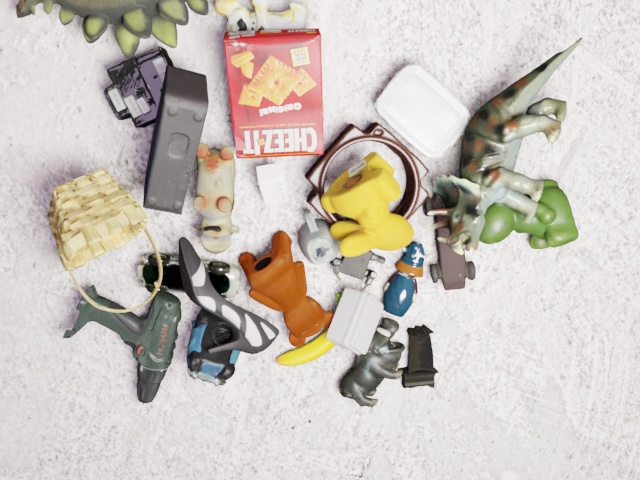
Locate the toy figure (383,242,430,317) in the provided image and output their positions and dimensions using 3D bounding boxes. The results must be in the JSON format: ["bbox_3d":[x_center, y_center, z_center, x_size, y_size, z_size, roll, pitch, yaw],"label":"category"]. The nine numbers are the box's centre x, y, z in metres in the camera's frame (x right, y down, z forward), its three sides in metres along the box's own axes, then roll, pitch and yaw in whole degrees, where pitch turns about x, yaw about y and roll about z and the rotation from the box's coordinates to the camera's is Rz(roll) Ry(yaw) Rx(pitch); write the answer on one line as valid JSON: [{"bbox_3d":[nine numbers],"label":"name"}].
[{"bbox_3d":[0.171,0.076,1.074,0.064,0.058,0.154,19,96,-13],"label":"toy figure"}]

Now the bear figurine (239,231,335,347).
[{"bbox_3d":[-0.058,0.101,1.050,0.120,0.132,0.195,-34,120,6],"label":"bear figurine"}]

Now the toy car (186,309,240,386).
[{"bbox_3d":[-0.208,0.211,1.052,0.109,0.162,0.103,20,144,-16],"label":"toy car"}]

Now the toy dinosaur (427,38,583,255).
[{"bbox_3d":[0.314,-0.163,0.951,0.192,0.131,0.404,16,90,18],"label":"toy dinosaur"}]

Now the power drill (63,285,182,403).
[{"bbox_3d":[-0.386,0.193,1.053,0.207,0.086,0.232,24,98,-4],"label":"power drill"}]

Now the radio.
[{"bbox_3d":[-0.250,-0.165,0.921,0.073,0.131,0.229,8,123,-21],"label":"radio"}]

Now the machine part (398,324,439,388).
[{"bbox_3d":[0.206,0.245,1.121,0.084,0.039,0.138,1,104,2],"label":"machine part"}]

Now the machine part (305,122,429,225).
[{"bbox_3d":[0.088,-0.104,1.016,0.201,0.087,0.201,41,97,-9],"label":"machine part"}]

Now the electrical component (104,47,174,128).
[{"bbox_3d":[-0.317,-0.269,0.970,0.134,0.058,0.114,-22,100,1],"label":"electrical component"}]

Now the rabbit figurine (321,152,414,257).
[{"bbox_3d":[0.093,-0.037,0.933,0.162,0.122,0.173,-40,120,8],"label":"rabbit figurine"}]

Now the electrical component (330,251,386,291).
[{"bbox_3d":[0.072,0.051,1.067,0.102,0.045,0.078,26,100,-8],"label":"electrical component"}]

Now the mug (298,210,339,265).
[{"bbox_3d":[-0.002,-0.003,1.020,0.081,0.107,0.109,-16,105,-2],"label":"mug"}]

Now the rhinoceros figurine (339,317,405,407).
[{"bbox_3d":[0.111,0.248,1.103,0.112,0.073,0.190,31,100,2],"label":"rhinoceros figurine"}]

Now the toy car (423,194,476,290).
[{"bbox_3d":[0.256,-0.002,1.063,0.089,0.053,0.202,-8,98,3],"label":"toy car"}]

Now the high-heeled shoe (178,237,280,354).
[{"bbox_3d":[-0.169,0.099,1.001,0.145,0.086,0.248,-17,91,-27],"label":"high-heeled shoe"}]

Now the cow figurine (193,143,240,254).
[{"bbox_3d":[-0.195,-0.071,0.999,0.085,0.127,0.194,0,87,-5],"label":"cow figurine"}]

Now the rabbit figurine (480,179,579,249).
[{"bbox_3d":[0.382,-0.048,1.027,0.170,0.121,0.159,-11,96,-1],"label":"rabbit figurine"}]

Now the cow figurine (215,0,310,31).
[{"bbox_3d":[-0.105,-0.378,0.958,0.167,0.068,0.098,5,107,-3],"label":"cow figurine"}]

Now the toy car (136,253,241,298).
[{"bbox_3d":[-0.256,0.071,1.048,0.202,0.056,0.073,8,105,-3],"label":"toy car"}]

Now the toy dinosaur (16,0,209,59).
[{"bbox_3d":[-0.293,-0.421,0.898,0.472,0.105,0.198,-12,92,7],"label":"toy dinosaur"}]
